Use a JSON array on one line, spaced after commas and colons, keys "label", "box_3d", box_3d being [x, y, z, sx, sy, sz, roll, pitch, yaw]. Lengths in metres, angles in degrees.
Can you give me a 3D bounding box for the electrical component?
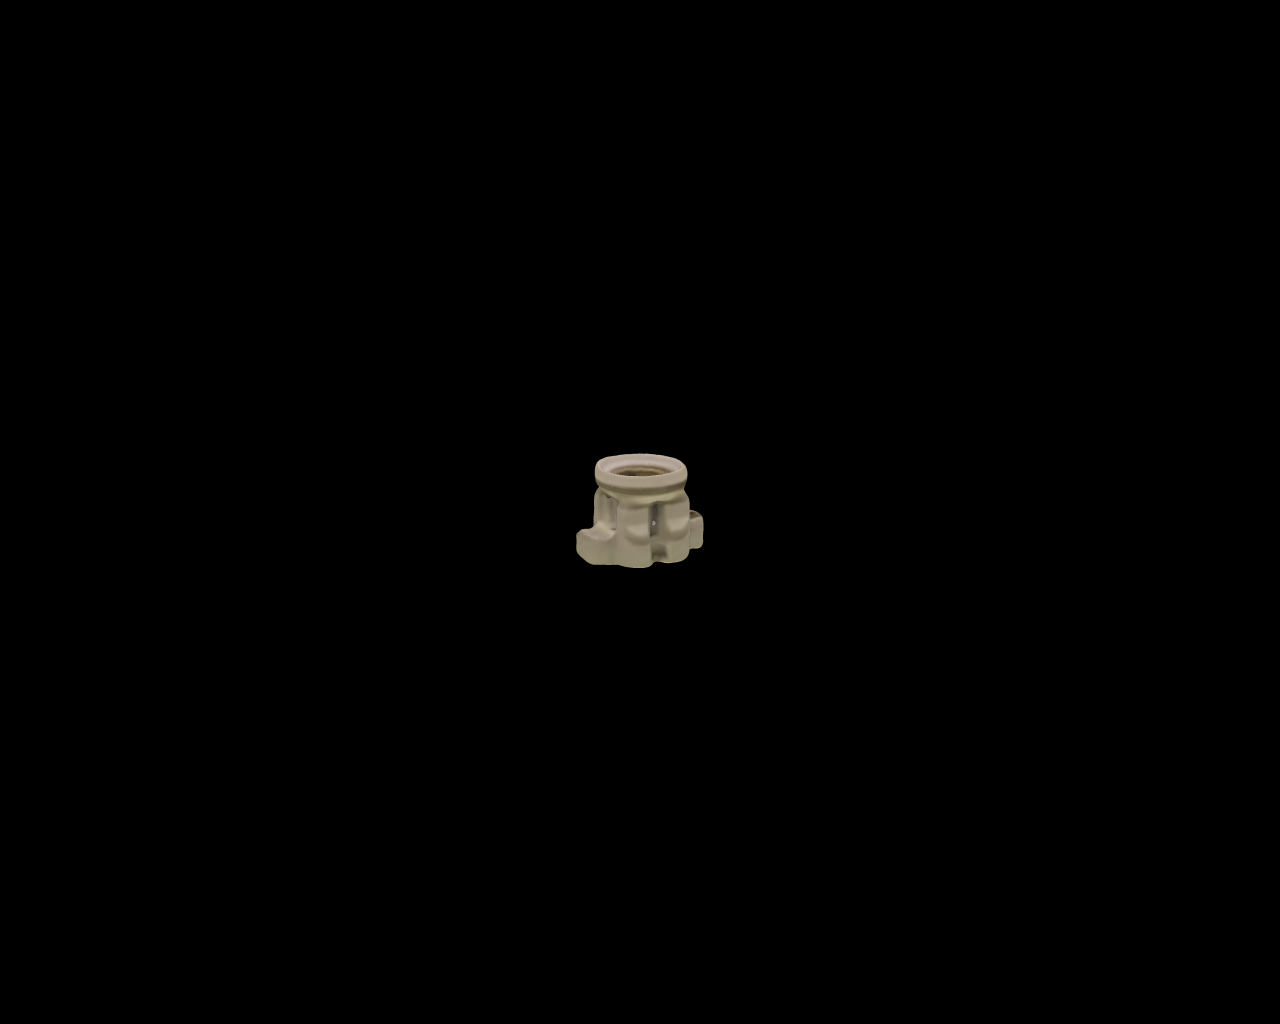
[{"label": "electrical component", "box_3d": [0.001, -0.003, 0.650, 0.078, 0.056, 0.058, -8, 20, -24]}]
